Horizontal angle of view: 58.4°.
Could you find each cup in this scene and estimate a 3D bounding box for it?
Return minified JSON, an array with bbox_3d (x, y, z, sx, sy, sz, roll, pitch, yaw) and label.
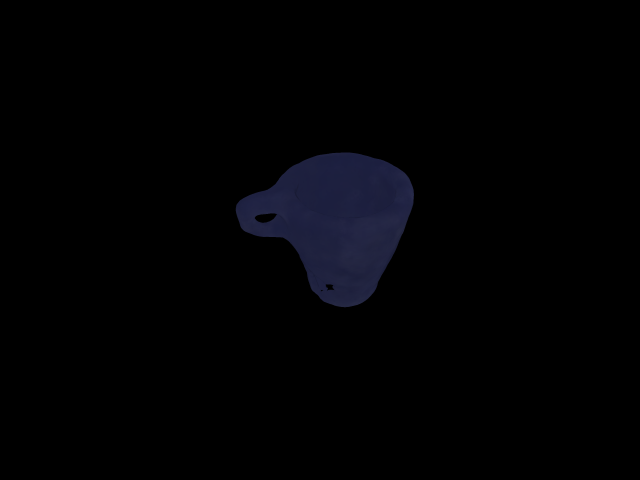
[{"bbox_3d":[0.004,0.001,0.400,0.118,0.095,0.091,-7,39,-9],"label":"cup"}]
